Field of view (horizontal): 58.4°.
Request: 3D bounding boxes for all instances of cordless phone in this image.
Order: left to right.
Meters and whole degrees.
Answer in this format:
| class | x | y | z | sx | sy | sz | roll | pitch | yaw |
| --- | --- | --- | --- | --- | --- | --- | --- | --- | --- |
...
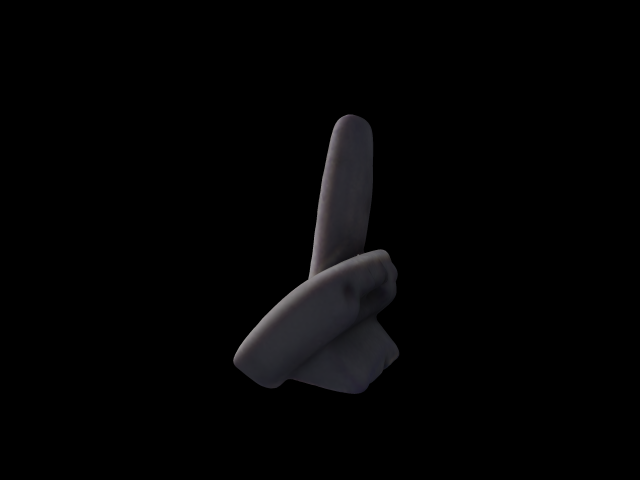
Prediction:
| class | x | y | z | sx | sy | sz | roll | pitch | yaw |
| --- | --- | --- | --- | --- | --- | --- | --- | --- | --- |
| cordless phone | 0.004 | 0.001 | 0.400 | 0.094 | 0.185 | 0.148 | 1 | 4 | 16 |
